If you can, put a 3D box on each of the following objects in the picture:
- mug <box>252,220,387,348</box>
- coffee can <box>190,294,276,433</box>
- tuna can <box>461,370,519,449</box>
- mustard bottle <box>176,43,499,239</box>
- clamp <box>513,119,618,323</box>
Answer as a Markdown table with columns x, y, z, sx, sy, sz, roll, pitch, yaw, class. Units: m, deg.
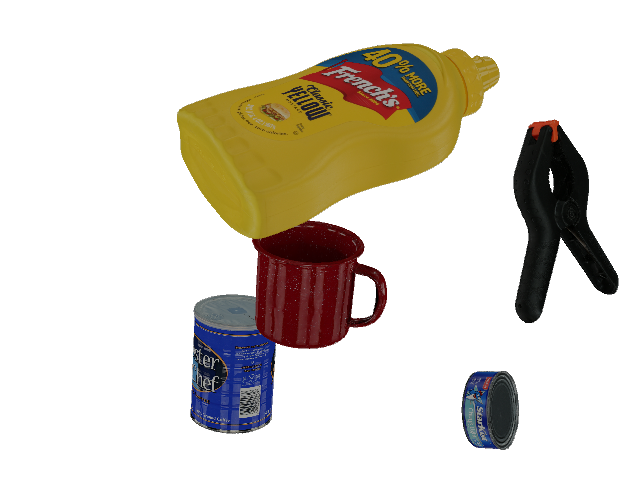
| x | y | z | sx | sy | sz | roll | pitch | yaw | class |
| --- | --- | --- | --- | --- | --- | --- | --- | --- | --- |
| -0.001 | 0.040 | 0.891 | 0.117 | 0.081 | 0.093 | 10 | 24 | 13 | mug |
| -0.105 | 0.149 | 1.301 | 0.103 | 0.140 | 0.103 | 4 | 18 | -1 | coffee can |
| 0.187 | 0.186 | 1.173 | 0.034 | 0.086 | 0.086 | -3 | -2 | 32 | tuna can |
| 0.022 | -0.069 | 0.613 | 0.191 | 0.058 | 0.096 | -22 | 44 | -22 | mustard bottle |
| 0.198 | -0.014 | 0.919 | 0.120 | 0.171 | 0.039 | -26 | 11 | -39 | clamp |
